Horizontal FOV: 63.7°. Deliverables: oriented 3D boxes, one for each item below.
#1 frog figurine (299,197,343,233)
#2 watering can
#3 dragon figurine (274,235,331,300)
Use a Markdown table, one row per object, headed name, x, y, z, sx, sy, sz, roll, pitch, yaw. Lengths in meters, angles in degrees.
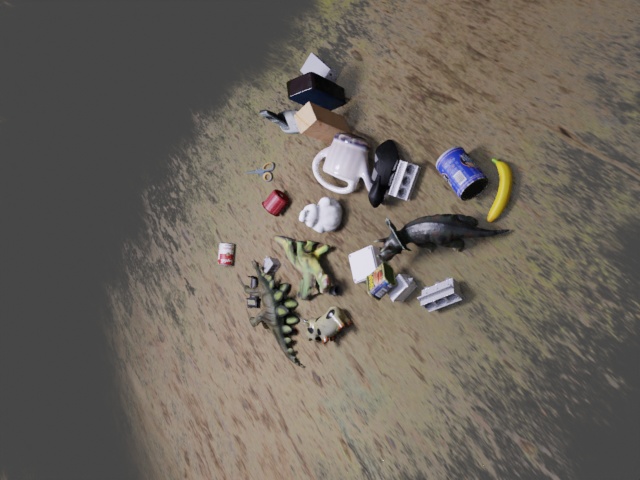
| name | x | y | z | sx | sy | sz | roll | pitch | yaw |
| --- | --- | --- | --- | --- | --- | --- | --- | --- | --- |
| frog figurine | 0.006 | -0.097 | 1.932 | 0.124 | 0.159 | 0.136 | 31 | 104 | 39 |
| watering can | 0.126 | -0.270 | 1.904 | 0.350 | 0.104 | 0.223 | 25 | 99 | 29 |
| dragon figurine | -0.073 | 0.114 | 2.015 | 0.411 | 0.122 | 0.242 | 9 | 96 | 57 |
